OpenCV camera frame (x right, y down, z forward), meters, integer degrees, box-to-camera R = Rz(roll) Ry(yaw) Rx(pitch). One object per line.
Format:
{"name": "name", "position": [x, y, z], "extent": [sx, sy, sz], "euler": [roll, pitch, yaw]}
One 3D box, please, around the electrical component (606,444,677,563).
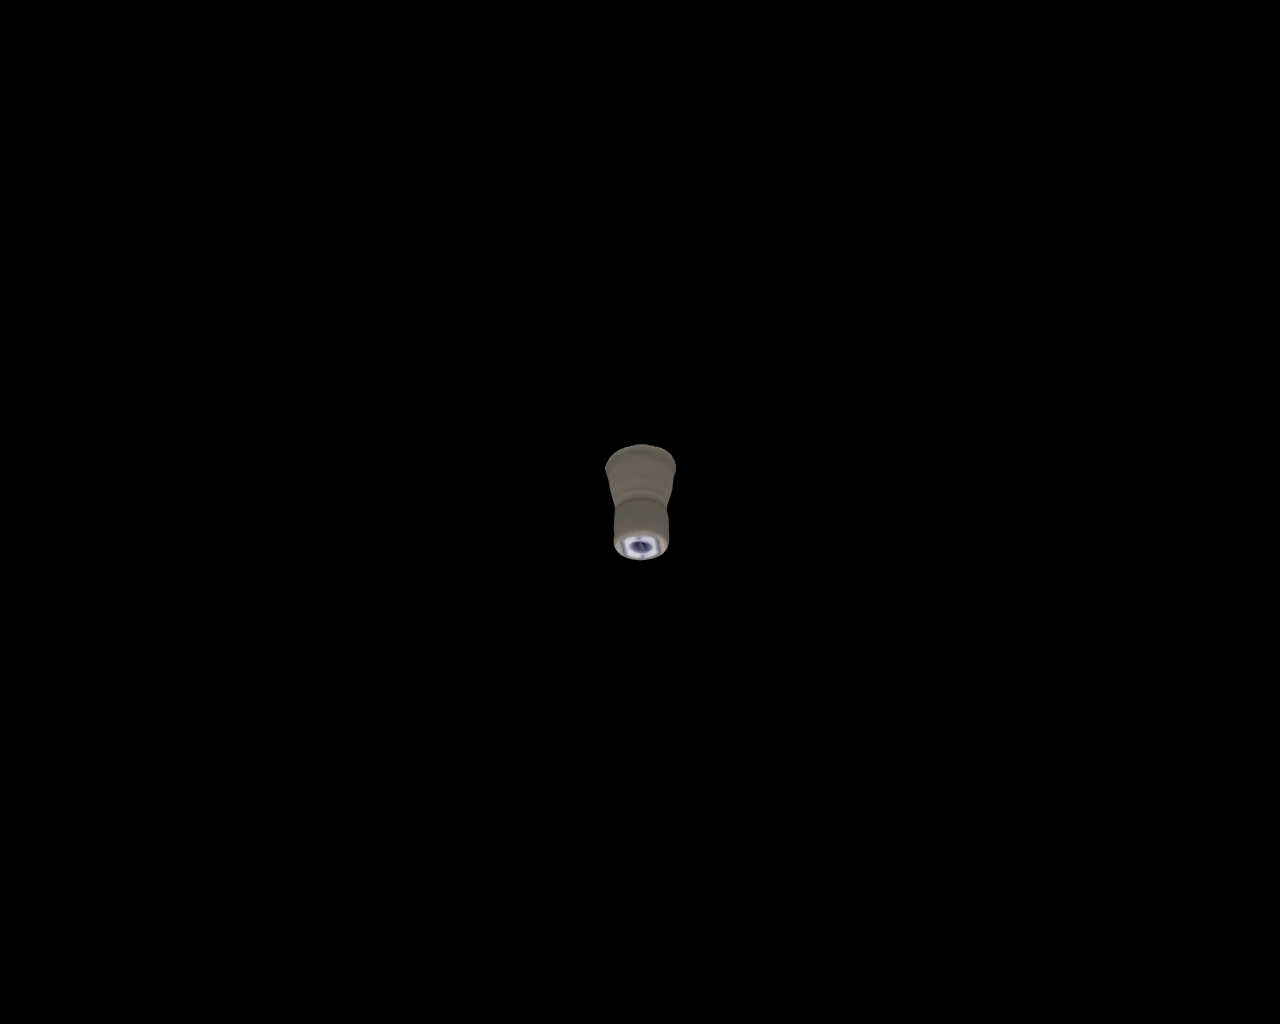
{"name": "electrical component", "position": [0.001, -0.003, 0.650], "extent": [0.044, 0.065, 0.044], "euler": [0, -36, 0]}
